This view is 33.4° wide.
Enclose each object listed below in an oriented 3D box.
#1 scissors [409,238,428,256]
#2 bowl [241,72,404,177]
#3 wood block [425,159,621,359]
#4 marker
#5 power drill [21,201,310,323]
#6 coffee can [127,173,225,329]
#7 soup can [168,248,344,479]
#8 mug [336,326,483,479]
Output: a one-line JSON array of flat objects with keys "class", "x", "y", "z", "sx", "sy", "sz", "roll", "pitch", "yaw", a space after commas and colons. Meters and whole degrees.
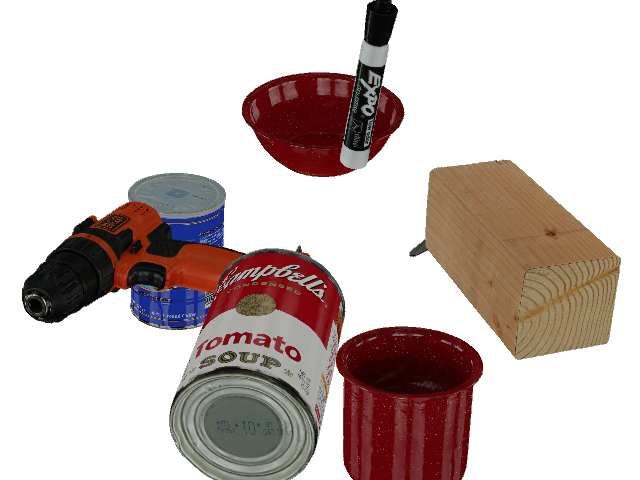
[{"class": "scissors", "x": 0.134, "y": -0.022, "z": 1.223, "sx": 0.201, "sy": 0.016, "sz": 0.096, "roll": -12, "pitch": 40, "yaw": -46}, {"class": "bowl", "x": 0.002, "y": -0.110, "z": 1.073, "sx": 0.162, "sy": 0.055, "sz": 0.162, "roll": 1, "pitch": 35, "yaw": -1}, {"class": "wood block", "x": 0.177, "y": 0.010, "z": 0.977, "sx": 0.090, "sy": 0.090, "sz": 0.206, "roll": -8, "pitch": 29, "yaw": -15}, {"class": "marker", "x": 0.030, "y": -0.098, "z": 0.673, "sx": 0.020, "sy": 0.121, "sz": 0.020, "roll": 6, "pitch": 40, "yaw": -5}, {"class": "power drill", "x": -0.112, "y": 0.031, "z": 0.820, "sx": 0.188, "sy": 0.057, "sz": 0.184, "roll": 16, "pitch": 25, "yaw": 10}, {"class": "coffee can", "x": -0.155, "y": 0.011, "z": 1.155, "sx": 0.103, "sy": 0.140, "sz": 0.103, "roll": 3, "pitch": 27, "yaw": -2}, {"class": "soup can", "x": -0.028, "y": 0.058, "z": 0.505, "sx": 0.068, "sy": 0.068, "sz": 0.102, "roll": 0, "pitch": 30, "yaw": 9}, {"class": "mug", "x": 0.061, "y": 0.108, "z": 0.698, "sx": 0.093, "sy": 0.081, "sz": 0.117, "roll": 11, "pitch": 25, "yaw": 24}]
